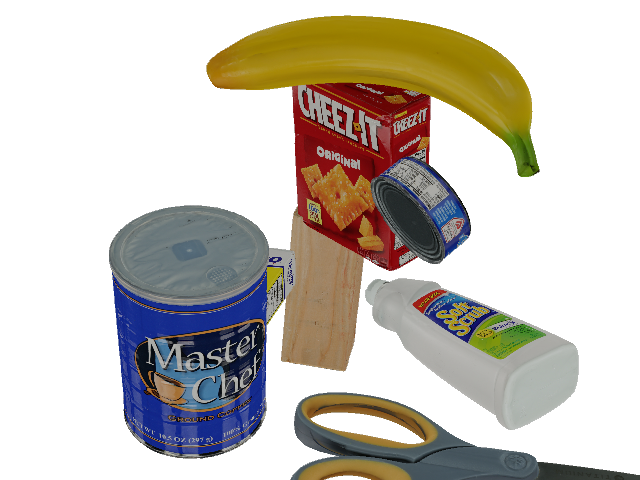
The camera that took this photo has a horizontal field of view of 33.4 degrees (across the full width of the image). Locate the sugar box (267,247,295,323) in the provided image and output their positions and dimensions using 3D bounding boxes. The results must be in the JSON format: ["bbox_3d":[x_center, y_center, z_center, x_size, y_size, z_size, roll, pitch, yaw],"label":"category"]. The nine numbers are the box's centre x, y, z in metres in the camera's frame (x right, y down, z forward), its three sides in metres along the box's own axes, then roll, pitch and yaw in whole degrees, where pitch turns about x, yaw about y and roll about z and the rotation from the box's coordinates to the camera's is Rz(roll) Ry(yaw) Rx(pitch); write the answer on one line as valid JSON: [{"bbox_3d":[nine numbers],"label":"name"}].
[{"bbox_3d":[-0.091,0.055,1.018,0.093,0.048,0.176,5,26,13],"label":"sugar box"}]

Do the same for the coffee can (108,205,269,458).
[{"bbox_3d":[-0.087,0.062,0.724,0.103,0.140,0.103,2,35,-1],"label":"coffee can"}]

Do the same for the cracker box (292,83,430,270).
[{"bbox_3d":[0.044,-0.090,1.245,0.072,0.214,0.164,-30,44,-33],"label":"cracker box"}]

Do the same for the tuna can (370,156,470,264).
[{"bbox_3d":[0.081,-0.025,0.857,0.033,0.086,0.086,-38,11,-15],"label":"tuna can"}]

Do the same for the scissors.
[{"bbox_3d":[0.073,0.112,0.472,0.202,0.016,0.096,14,31,22],"label":"scissors"}]

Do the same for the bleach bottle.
[{"bbox_3d":[0.127,0.094,1.049,0.102,0.068,0.251,-20,29,-32],"label":"bleach bottle"}]

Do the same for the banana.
[{"bbox_3d":[0.035,-0.094,0.593,0.198,0.069,0.037,17,-31,18],"label":"banana"}]

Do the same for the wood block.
[{"bbox_3d":[0.006,0.054,1.397,0.090,0.206,0.090,8,23,6],"label":"wood block"}]
